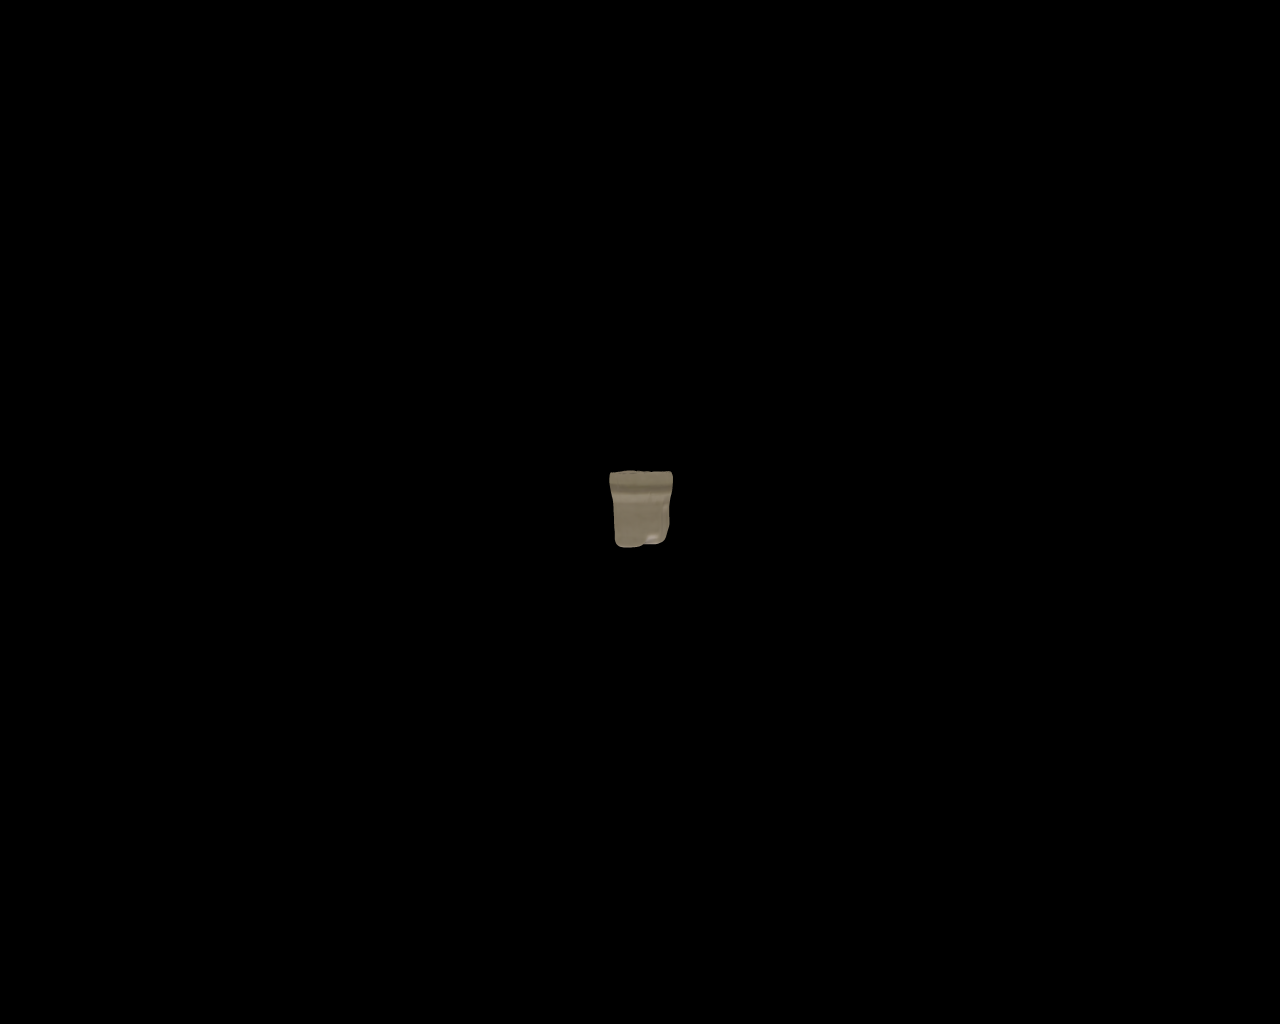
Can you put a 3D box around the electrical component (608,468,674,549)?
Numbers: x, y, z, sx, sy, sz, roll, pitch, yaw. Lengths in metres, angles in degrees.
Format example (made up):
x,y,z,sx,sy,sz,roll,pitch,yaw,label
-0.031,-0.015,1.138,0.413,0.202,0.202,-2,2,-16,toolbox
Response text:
x,y,z,sx,sy,sz,roll,pitch,yaw,label
0.001,-0.003,0.650,0.040,0.046,0.040,0,5,0,electrical component
